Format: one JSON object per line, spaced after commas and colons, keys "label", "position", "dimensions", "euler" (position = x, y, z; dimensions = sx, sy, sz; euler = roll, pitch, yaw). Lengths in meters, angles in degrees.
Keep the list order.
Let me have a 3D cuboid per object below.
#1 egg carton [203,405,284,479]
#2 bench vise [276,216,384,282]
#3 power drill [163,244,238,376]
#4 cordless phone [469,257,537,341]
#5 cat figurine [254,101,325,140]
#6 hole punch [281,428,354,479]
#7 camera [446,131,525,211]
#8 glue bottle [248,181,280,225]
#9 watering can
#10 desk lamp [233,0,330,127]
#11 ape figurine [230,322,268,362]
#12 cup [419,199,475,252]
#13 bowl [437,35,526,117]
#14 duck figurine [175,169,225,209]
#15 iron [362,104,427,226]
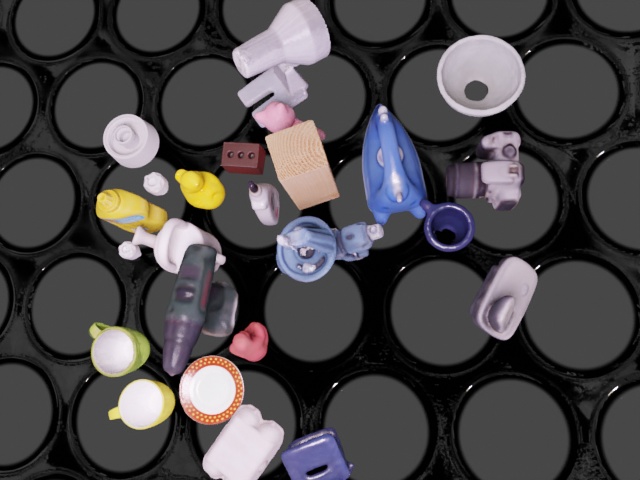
{"label": "egg carton", "position": [-0.141, 0.389, 1.064], "dimensions": [0.107, 0.069, 0.150], "euler": [33, 85, 12]}
{"label": "bench vise", "position": [0.003, -0.006, 1.041], "dimensions": [0.207, 0.220, 0.121], "euler": [-32, 77, 1]}
{"label": "power drill", "position": [-0.218, 0.129, 1.050], "dimensions": [0.075, 0.208, 0.230], "euler": [4, 80, 8]}
{"label": "cordless phone", "position": [0.331, 0.097, 0.998], "dimensions": [0.094, 0.185, 0.148], "euler": [24, 84, 11]}
{"label": "cat figurine", "position": [-0.060, -0.232, 1.143], "dimensions": [0.127, 0.118, 0.067], "euler": [26, 84, 11]}
{"label": "hole punch", "position": [-0.003, 0.403, 1.032], "dimensions": [0.108, 0.091, 0.101], "euler": [-23, 77, 3]}
{"label": "camera", "position": [0.309, -0.133, 1.086], "dimensions": [0.136, 0.101, 0.143], "euler": [-1, 79, 7]}
{"label": "glue bottle", "position": [-0.111, -0.081, 1.093], "dimensions": [0.037, 0.173, 0.078], "euler": [-4, 79, 7]}
{"label": "watering can", "position": [-0.269, 0.016, 1.085], "dimensions": [0.172, 0.194, 0.101], "euler": [-8, 79, 6]}
{"label": "desk lamp", "position": [-0.078, -0.345, 1.116], "dimensions": [0.203, 0.213, 0.118], "euler": [-36, 77, 0]}
{"label": "ape figurine", "position": [-0.138, 0.195, 1.087], "dimensions": [0.078, 0.092, 0.076], "euler": [-21, 78, 3]}
{"label": "cup", "position": [0.230, -0.025, 1.079], "dimensions": [0.092, 0.095, 0.117], "euler": [-45, 77, -2]}
{"label": "bowl", "position": [0.312, -0.312, 1.132], "dimensions": [0.167, 0.075, 0.167], "euler": [-1, 79, 7]}
{"label": "duck figurine", "position": [-0.247, -0.109, 1.160], "dimensions": [0.104, 0.086, 0.077], "euler": [31, 85, 12]}
{"label": "iron", "position": [0.132, -0.166, 1.094], "dimensions": [0.118, 0.141, 0.258], "euler": [-11, 78, 5]}
